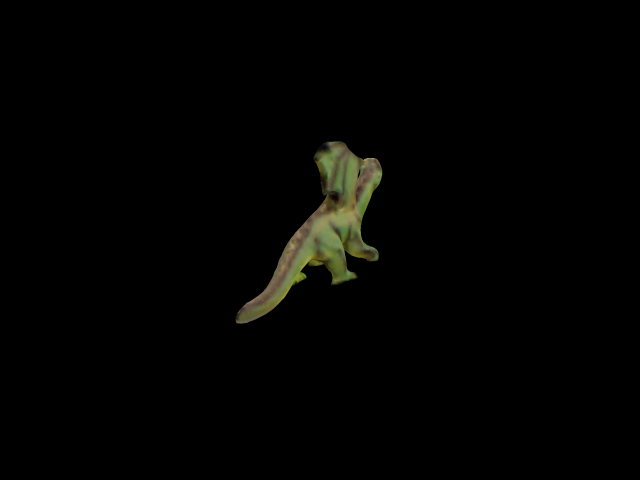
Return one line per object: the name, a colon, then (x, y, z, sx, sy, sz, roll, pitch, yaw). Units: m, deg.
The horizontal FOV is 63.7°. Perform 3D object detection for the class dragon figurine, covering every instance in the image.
dragon figurine: (0.003, -0.043, 0.850, 0.122, 0.239, 0.415, 11, 23, 30)
